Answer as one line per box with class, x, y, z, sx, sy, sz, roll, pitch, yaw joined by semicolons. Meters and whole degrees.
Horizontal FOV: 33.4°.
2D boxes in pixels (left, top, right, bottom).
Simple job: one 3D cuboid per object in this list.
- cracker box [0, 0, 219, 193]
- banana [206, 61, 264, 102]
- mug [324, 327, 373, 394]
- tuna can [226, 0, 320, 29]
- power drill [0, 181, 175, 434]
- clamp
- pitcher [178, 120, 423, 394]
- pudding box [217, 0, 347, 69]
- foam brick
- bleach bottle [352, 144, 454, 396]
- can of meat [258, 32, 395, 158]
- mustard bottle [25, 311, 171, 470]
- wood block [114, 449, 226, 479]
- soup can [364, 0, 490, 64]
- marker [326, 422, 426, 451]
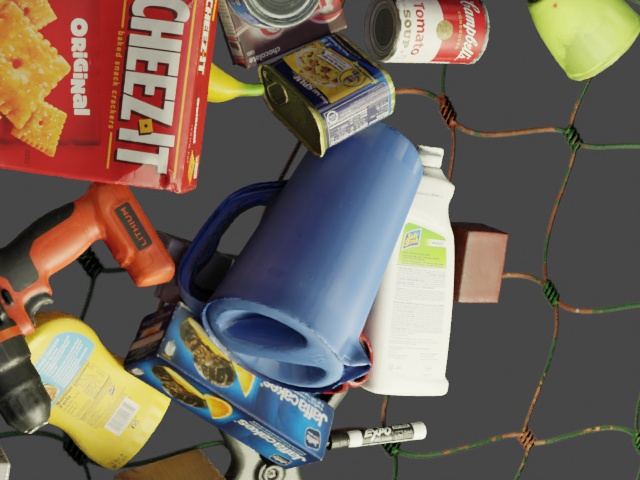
cracker box;-0.198;-0.132;0.843;0.214;0.072;0.164;8;99;4
banana;-0.128;-0.194;0.930;0.069;0.037;0.197;-37;107;-16
mug;0.005;0.098;1.032;0.117;0.093;0.081;33;63;-21
tuna can;-0.040;-0.227;0.928;0.086;0.034;0.086;-6;104;-27
power drill;-0.218;0.043;0.888;0.187;0.057;0.184;-30;89;-25
clamp;-0.046;0.225;1.076;0.164;0.036;0.210;-3;100;-26
pitcher;-0.006;0.001;0.959;0.149;0.145;0.242;47;53;-28
pudding box;-0.039;-0.218;0.973;0.113;0.039;0.090;-26;113;-19
foam brick;0.158;0.023;1.122;0.051;0.053;0.078;1;103;-27
bleach bottle;0.098;0.030;1.090;0.102;0.068;0.251;5;97;-28
can of meat;0.006;-0.134;0.961;0.083;0.102;0.057;-30;144;-18
mustard bottle;-0.229;0.119;0.946;0.191;0.058;0.096;41;80;-28
wood block;-0.108;0.278;0.959;0.090;0.206;0.090;-14;108;-24
soup can;0.103;-0.205;1.032;0.102;0.069;0.068;-4;103;-26
marker;0.057;0.208;1.134;0.120;0.020;0.020;-2;103;-26
